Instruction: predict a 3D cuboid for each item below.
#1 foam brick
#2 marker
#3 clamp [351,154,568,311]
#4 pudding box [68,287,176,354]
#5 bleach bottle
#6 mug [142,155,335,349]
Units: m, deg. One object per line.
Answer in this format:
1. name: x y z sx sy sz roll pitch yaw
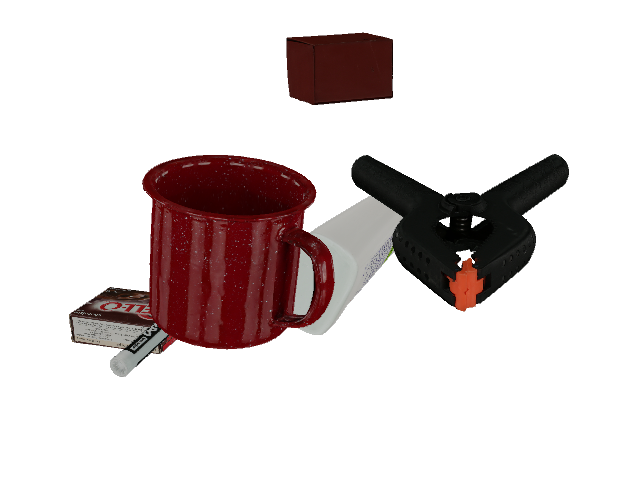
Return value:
1. foam brick: 0.017 -0.146 0.905 0.078 0.051 0.053 -8 20 -25
2. marker: -0.147 0.084 0.957 0.020 0.020 0.121 0 24 28
3. clamp: 0.089 -0.016 0.747 0.165 0.036 0.209 2 27 12
4. pudding box: -0.207 0.088 1.185 0.114 0.039 0.090 4 17 19
5. bleach bottle: 0.044 0.003 1.077 0.068 0.103 0.250 35 28 10
6. mug: -0.042 0.010 0.581 0.117 0.081 0.093 20 27 28
